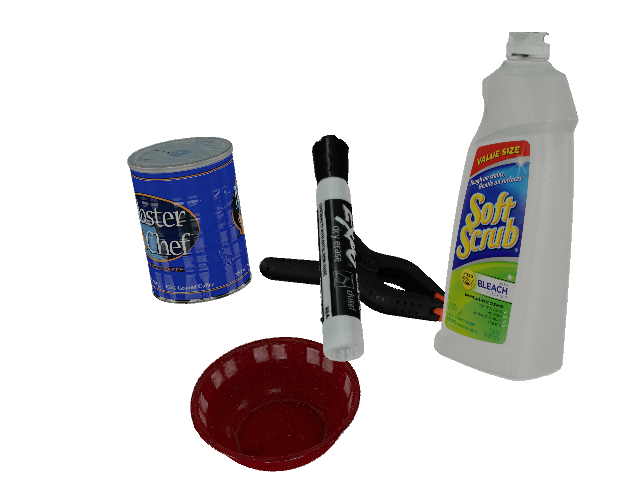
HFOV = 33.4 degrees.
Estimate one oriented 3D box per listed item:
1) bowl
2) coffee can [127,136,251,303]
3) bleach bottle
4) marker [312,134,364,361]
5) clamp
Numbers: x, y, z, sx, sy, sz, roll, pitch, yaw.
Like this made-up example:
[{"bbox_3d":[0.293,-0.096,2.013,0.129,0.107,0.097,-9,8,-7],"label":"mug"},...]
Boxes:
[{"bbox_3d":[-0.040,0.166,1.017,0.162,0.055,0.162,-5,37,3],"label":"bowl"},{"bbox_3d":[-0.128,-0.022,1.056,0.103,0.140,0.103,-6,20,2],"label":"coffee can"},{"bbox_3d":[0.141,-0.029,0.799,0.067,0.251,0.103,-8,16,-36],"label":"bleach bottle"},{"bbox_3d":[0.008,0.000,0.518,0.020,0.121,0.020,-3,-31,-2],"label":"marker"},{"bbox_3d":[0.044,0.040,1.221,0.210,0.036,0.164,29,37,22],"label":"clamp"}]
